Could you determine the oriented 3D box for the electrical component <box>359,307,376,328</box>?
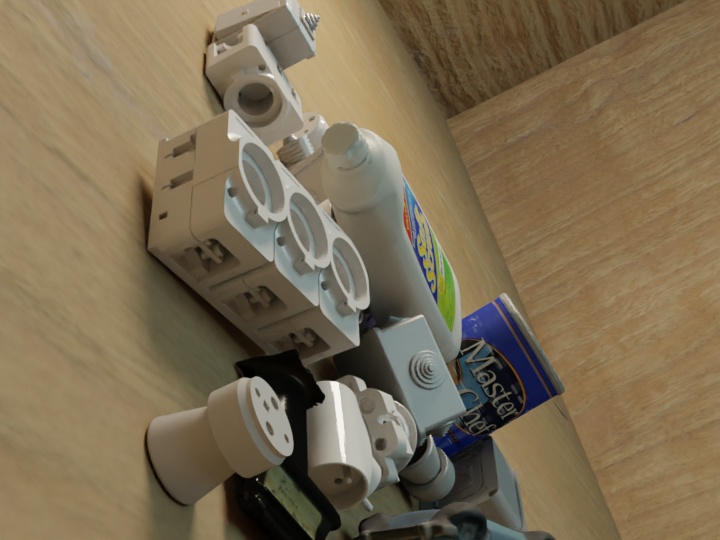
[{"bbox_3d":[0.000,0.000,0.956,0.079,0.044,0.077,-62,144,-18],"label":"electrical component"}]

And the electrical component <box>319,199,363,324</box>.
[{"bbox_3d":[-0.027,0.000,0.842,0.099,0.064,0.099,60,12,-21],"label":"electrical component"}]

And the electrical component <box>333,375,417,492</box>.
[{"bbox_3d":[0.007,0.117,0.761,0.057,0.058,0.078,33,33,-65],"label":"electrical component"}]

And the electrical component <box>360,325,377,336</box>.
[{"bbox_3d":[0.040,0.059,1.028,0.121,0.063,0.078,51,17,-49],"label":"electrical component"}]

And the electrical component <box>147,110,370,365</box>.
[{"bbox_3d":[-0.058,-0.016,0.671,0.150,0.062,0.089,47,30,-43],"label":"electrical component"}]

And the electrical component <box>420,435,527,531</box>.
[{"bbox_3d":[0.099,0.205,0.937,0.057,0.078,0.113,59,12,-14],"label":"electrical component"}]

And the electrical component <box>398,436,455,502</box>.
[{"bbox_3d":[0.050,0.161,0.893,0.055,0.045,0.045,56,14,-40],"label":"electrical component"}]

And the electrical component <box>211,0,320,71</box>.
[{"bbox_3d":[-0.083,-0.215,0.978,0.061,0.096,0.061,58,13,-28],"label":"electrical component"}]

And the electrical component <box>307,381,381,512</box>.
[{"bbox_3d":[-0.012,0.124,0.691,0.079,0.043,0.077,58,13,-32],"label":"electrical component"}]

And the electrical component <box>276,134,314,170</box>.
[{"bbox_3d":[-0.050,-0.089,0.989,0.081,0.043,0.043,64,11,0],"label":"electrical component"}]

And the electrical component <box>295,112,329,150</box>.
[{"bbox_3d":[-0.046,-0.126,1.091,0.055,0.045,0.045,55,14,-38],"label":"electrical component"}]

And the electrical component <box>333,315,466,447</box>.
[{"bbox_3d":[0.030,0.089,0.837,0.099,0.048,0.100,66,-28,9],"label":"electrical component"}]

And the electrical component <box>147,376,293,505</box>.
[{"bbox_3d":[-0.065,0.080,0.507,0.045,0.055,0.045,60,12,-21],"label":"electrical component"}]

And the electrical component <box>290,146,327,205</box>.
[{"bbox_3d":[-0.024,-0.063,0.914,0.048,0.100,0.100,54,8,15],"label":"electrical component"}]

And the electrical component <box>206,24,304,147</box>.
[{"bbox_3d":[-0.091,-0.156,0.931,0.089,0.050,0.055,57,13,-33],"label":"electrical component"}]
